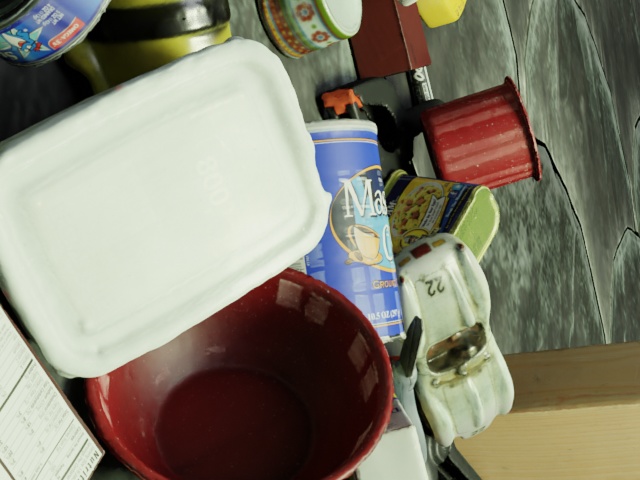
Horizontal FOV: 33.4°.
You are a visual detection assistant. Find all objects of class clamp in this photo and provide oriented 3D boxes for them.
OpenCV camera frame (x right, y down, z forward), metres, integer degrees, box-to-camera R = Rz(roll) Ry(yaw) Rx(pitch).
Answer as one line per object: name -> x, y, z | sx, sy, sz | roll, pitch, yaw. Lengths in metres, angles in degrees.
clamp -> 0.064, -0.089, 0.925 | 0.209, 0.036, 0.164 | 42, 49, -51
clamp -> 0.085, 0.180, 0.878 | 0.120, 0.039, 0.171 | -49, 119, -53

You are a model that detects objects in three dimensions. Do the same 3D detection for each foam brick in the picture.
foam brick -> 0.057, -0.181, 0.929 | 0.052, 0.051, 0.078 | -29, 106, -61

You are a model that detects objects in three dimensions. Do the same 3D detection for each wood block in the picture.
wood block -> 0.209, 0.156, 0.939 | 0.091, 0.206, 0.090 | 67, 30, -25

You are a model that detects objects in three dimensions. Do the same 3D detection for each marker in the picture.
marker -> 0.092, -0.171, 1.029 | 0.020, 0.020, 0.121 | -30, 108, -62

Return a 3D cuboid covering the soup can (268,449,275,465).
soup can -> -0.029, 0.157, 0.629 | 0.102, 0.069, 0.068 | 43, 44, -49

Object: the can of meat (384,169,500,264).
can of meat -> 0.084, -0.004, 0.851 | 0.102, 0.084, 0.057 | -57, 137, -27

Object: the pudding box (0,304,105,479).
pudding box -> -0.148, 0.087, 0.452 | 0.113, 0.039, 0.090 | 66, 30, -30

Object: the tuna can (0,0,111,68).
tuna can -> -0.135, -0.126, 0.497 | 0.033, 0.086, 0.086 | 32, 53, -54

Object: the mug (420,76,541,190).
mug -> 0.135, -0.080, 0.914 | 0.117, 0.081, 0.093 | 52, 21, -78

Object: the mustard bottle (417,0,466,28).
mustard bottle -> 0.080, -0.289, 1.001 | 0.191, 0.058, 0.096 | 40, 46, -53

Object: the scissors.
scissors -> 0.065, 0.114, 0.755 | 0.202, 0.016, 0.096 | 117, -45, -76

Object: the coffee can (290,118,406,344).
coffee can -> -0.005, 0.001, 0.690 | 0.102, 0.103, 0.140 | -1, 83, -63

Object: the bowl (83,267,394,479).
bowl -> -0.044, 0.086, 0.571 | 0.162, 0.162, 0.055 | -70, 172, -45

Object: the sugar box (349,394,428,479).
sugar box -> 0.039, 0.145, 0.706 | 0.176, 0.048, 0.093 | -113, -172, -84

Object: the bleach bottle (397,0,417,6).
bleach bottle -> 0.027, -0.315, 0.856 | 0.250, 0.068, 0.102 | 52, 29, -14
